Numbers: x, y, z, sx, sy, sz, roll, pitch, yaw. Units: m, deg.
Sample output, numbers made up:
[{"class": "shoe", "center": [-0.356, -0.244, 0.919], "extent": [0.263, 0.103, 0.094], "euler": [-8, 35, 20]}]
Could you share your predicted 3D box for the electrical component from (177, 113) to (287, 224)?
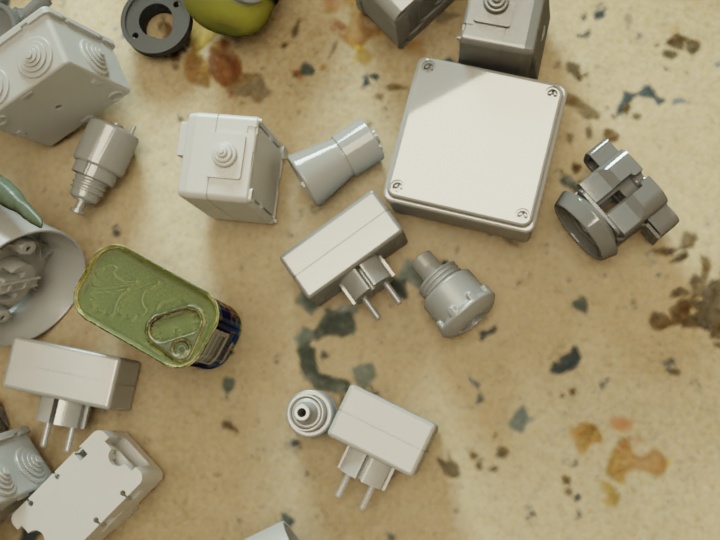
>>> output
[{"class": "electrical component", "center": [-0.096, -0.074, 0.774], "extent": [0.061, 0.096, 0.061], "euler": [6, 82, 10]}]

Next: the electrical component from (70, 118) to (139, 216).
[{"class": "electrical component", "center": [-0.199, -0.079, 0.816], "extent": [0.040, 0.040, 0.078], "euler": [22, 85, 10]}]

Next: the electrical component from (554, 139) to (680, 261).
[{"class": "electrical component", "center": [0.175, -0.044, 0.756], "extent": [0.057, 0.058, 0.078], "euler": [-39, 79, -3]}]

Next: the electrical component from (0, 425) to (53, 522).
[{"class": "electrical component", "center": [-0.276, 0.160, 0.759], "extent": [0.100, 0.100, 0.048], "euler": [-37, 83, 12]}]

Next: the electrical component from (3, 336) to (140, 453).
[{"class": "electrical component", "center": [-0.215, 0.095, 0.788], "extent": [0.083, 0.047, 0.075], "euler": [11, 83, 9]}]

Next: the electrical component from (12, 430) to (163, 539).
[{"class": "electrical component", "center": [-0.193, 0.162, 0.770], "extent": [0.089, 0.055, 0.050], "euler": [-45, 79, -1]}]

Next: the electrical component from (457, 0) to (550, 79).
[{"class": "electrical component", "center": [0.104, -0.175, 0.764], "extent": [0.061, 0.096, 0.061], "euler": [12, 83, 6]}]

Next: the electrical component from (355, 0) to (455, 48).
[{"class": "electrical component", "center": [0.048, -0.229, 0.789], "extent": [0.113, 0.078, 0.057], "euler": [-43, 82, -1]}]

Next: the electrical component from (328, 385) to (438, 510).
[{"class": "electrical component", "center": [0.009, 0.129, 0.755], "extent": [0.066, 0.047, 0.076], "euler": [25, 85, 10]}]

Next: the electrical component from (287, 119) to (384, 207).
[{"class": "electrical component", "center": [-0.015, -0.082, 0.794], "extent": [0.065, 0.044, 0.044], "euler": [-32, 79, -3]}]

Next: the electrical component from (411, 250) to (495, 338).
[{"class": "electrical component", "center": [0.062, 0.014, 0.768], "extent": [0.048, 0.048, 0.062], "euler": [-39, 72, 0]}]

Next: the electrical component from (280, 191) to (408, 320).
[{"class": "electrical component", "center": [0.000, 0.000, 0.775], "extent": [0.083, 0.047, 0.075], "euler": [-36, 78, 1]}]

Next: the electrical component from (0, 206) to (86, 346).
[{"class": "electrical component", "center": [-0.258, 0.004, 0.785], "extent": [0.064, 0.099, 0.099], "euler": [31, 86, 17]}]

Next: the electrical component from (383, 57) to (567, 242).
[{"class": "electrical component", "center": [0.083, -0.086, 0.774], "extent": [0.109, 0.056, 0.108], "euler": [14, 83, 9]}]

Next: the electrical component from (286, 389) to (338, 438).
[{"class": "electrical component", "center": [-0.036, 0.101, 0.757], "extent": [0.035, 0.061, 0.035], "euler": [-1, 81, 7]}]

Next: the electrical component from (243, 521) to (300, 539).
[{"class": "electrical component", "center": [-0.051, 0.222, 0.725], "extent": [0.064, 0.099, 0.099], "euler": [-31, 79, -5]}]

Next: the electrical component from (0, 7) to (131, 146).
[{"class": "electrical component", "center": [-0.231, -0.139, 0.796], "extent": [0.100, 0.100, 0.048], "euler": [-30, 75, 15]}]

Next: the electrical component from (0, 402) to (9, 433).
[{"class": "electrical component", "center": [-0.290, 0.116, 0.799], "extent": [0.046, 0.040, 0.040], "euler": [-21, 79, -2]}]
